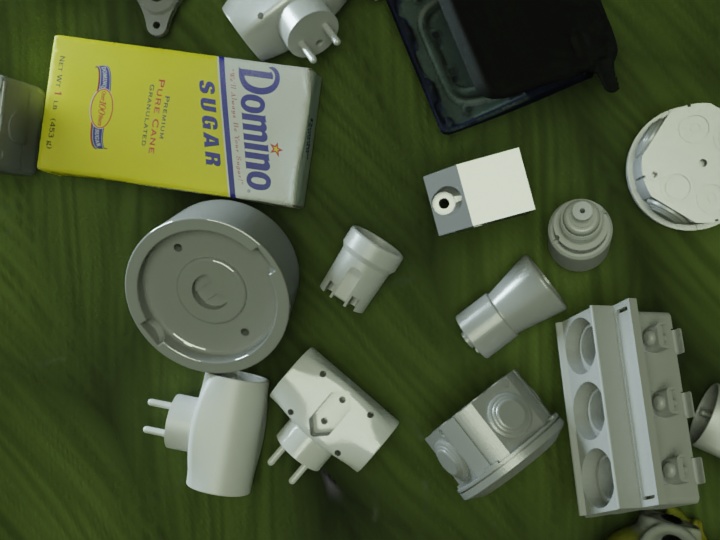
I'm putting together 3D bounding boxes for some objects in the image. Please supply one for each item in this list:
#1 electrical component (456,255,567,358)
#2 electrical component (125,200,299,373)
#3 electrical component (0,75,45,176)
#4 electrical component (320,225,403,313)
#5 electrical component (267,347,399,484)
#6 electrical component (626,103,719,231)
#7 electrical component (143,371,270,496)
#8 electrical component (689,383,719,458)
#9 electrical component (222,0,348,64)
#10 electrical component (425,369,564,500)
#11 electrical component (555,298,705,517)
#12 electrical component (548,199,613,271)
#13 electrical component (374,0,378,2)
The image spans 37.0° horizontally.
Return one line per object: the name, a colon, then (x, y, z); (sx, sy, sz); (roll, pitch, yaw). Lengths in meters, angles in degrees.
electrical component: (0.095, 0.027, 0.699); (0.065, 0.044, 0.044); (-38, 87, 10)
electrical component: (-0.091, 0.006, 0.704); (0.108, 0.060, 0.108); (4, 114, 10)
electrical component: (-0.269, -0.100, 0.731); (0.096, 0.061, 0.061); (8, 91, 14)
electrical component: (0.000, 0.000, 0.710); (0.040, 0.040, 0.046); (33, 100, 5)
electrical component: (-0.028, 0.105, 0.712); (0.077, 0.043, 0.079); (40, 95, 4)
electrical component: (0.212, -0.065, 0.680); (0.080, 0.051, 0.080); (0, 90, 6)
electrical component: (-0.106, 0.105, 0.720); (0.079, 0.043, 0.077); (10, 92, 6)
electrical component: (0.261, 0.090, 0.680); (0.077, 0.043, 0.079); (23, 93, 6)
electrical component: (-0.039, -0.166, 0.702); (0.077, 0.043, 0.079); (-36, 59, 5)
electrical component: (0.085, 0.105, 0.682); (0.080, 0.080, 0.051); (-39, 81, 5)
electrical component: (0.166, 0.087, 0.665); (0.063, 0.079, 0.121); (2, 72, -20)
electrical component: (0.139, -0.026, 0.678); (0.040, 0.078, 0.040); (-2, 75, 9)
electrical component: (0.009, -0.217, 0.678); (0.062, 0.096, 0.061); (-35, 87, 6)
